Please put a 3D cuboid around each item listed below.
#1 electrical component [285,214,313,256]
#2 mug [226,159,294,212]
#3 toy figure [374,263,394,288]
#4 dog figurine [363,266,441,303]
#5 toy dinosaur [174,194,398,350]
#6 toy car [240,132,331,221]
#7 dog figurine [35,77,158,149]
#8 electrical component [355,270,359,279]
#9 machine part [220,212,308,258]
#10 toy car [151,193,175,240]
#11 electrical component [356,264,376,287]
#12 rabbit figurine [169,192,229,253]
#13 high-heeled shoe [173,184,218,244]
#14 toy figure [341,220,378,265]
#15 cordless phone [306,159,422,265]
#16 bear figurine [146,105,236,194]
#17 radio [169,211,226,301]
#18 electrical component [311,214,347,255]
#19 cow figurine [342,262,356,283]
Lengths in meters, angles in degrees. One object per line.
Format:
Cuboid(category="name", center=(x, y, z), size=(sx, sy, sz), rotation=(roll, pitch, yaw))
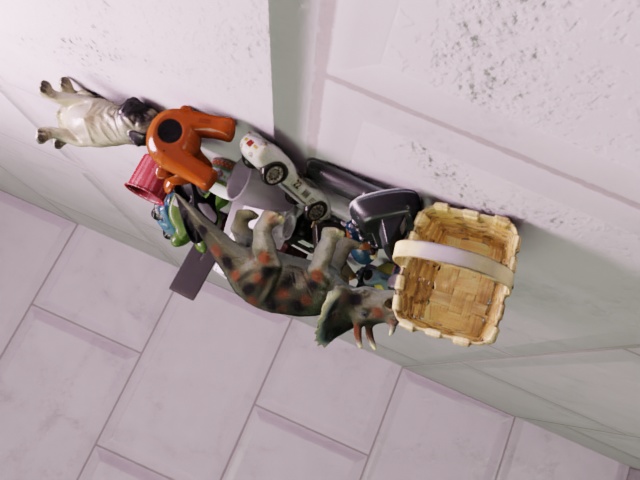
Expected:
Cuboid(category="electrical component", center=(-0.002, -0.003, 1.099), size=(0.115, 0.058, 0.134), rotation=(26, 165, -17))
Cuboid(category="mug", center=(-0.101, -0.085, 0.924), size=(0.107, 0.081, 0.110), rotation=(22, 162, -30))
Cuboid(category="toy figure", center=(0.165, 0.110, 1.191), size=(0.089, 0.082, 0.180), rotation=(16, 166, 19))
Cuboid(category="dog figurine", center=(0.197, 0.072, 0.967), size=(0.219, 0.108, 0.192), rotation=(30, 162, -38))
Cuboid(category="toy dinosaur", center=(-0.060, 0.059, 0.875), size=(0.405, 0.192, 0.131), rotation=(14, 171, 4))
Cuboid(category="toy car", center=(-0.049, -0.093, 0.836), size=(0.074, 0.056, 0.201), rotation=(43, -177, 43))
Cuboid(category="dog figurine", center=(-0.356, -0.199, 0.916), size=(0.191, 0.121, 0.172), rotation=(8, -159, -6))
Cuboid(category="electrical component", center=(0.129, 0.102, 1.334), size=(0.094, 0.021, 0.063), rotation=(23, 166, 1))
Cuboid(category="machine part", center=(-0.126, 0.004, 1.263), size=(0.201, 0.087, 0.201), rotation=(22, 164, 6))
Cuboid(category="toy car", center=(-0.357, -0.070, 1.367), size=(0.103, 0.109, 0.161), rotation=(-1, 150, 6))
Cuboid(category="electrical component", center=(0.114, 0.094, 1.232), size=(0.048, 0.075, 0.119), rotation=(21, 162, 12))
Cuboid(category="rabbit figurine", center=(-0.270, -0.051, 1.218), size=(0.121, 0.159, 0.170), rotation=(14, -179, -1))
Cuboid(category="high-heeled shoe", center=(-0.276, -0.098, 1.020), size=(0.086, 0.145, 0.248), rotation=(11, 162, 37))
Cuboid(category="toy figure", center=(0.076, -0.003, 0.980), size=(0.064, 0.058, 0.154), rotation=(12, 158, 14))
Cuboid(category="cordless phone", center=(0.062, -0.052, 0.825), size=(0.184, 0.088, 0.146), rotation=(31, 170, 22))
Cuboid(category="bear figurine", center=(-0.205, -0.129, 0.858), size=(0.132, 0.120, 0.196), rotation=(20, 167, 0))
Cuboid(category="radio", center=(-0.299, 0.040, 1.380), size=(0.073, 0.229, 0.131), rotation=(30, 168, -8))
Cuboid(category="electrical component", center=(0.015, -0.003, 1.008), size=(0.078, 0.102, 0.045), rotation=(3, 176, -17))
Cuboid(category="cow figurine", center=(0.020, 0.094, 1.200), size=(0.085, 0.195, 0.127), rotation=(-21, 116, 22))
